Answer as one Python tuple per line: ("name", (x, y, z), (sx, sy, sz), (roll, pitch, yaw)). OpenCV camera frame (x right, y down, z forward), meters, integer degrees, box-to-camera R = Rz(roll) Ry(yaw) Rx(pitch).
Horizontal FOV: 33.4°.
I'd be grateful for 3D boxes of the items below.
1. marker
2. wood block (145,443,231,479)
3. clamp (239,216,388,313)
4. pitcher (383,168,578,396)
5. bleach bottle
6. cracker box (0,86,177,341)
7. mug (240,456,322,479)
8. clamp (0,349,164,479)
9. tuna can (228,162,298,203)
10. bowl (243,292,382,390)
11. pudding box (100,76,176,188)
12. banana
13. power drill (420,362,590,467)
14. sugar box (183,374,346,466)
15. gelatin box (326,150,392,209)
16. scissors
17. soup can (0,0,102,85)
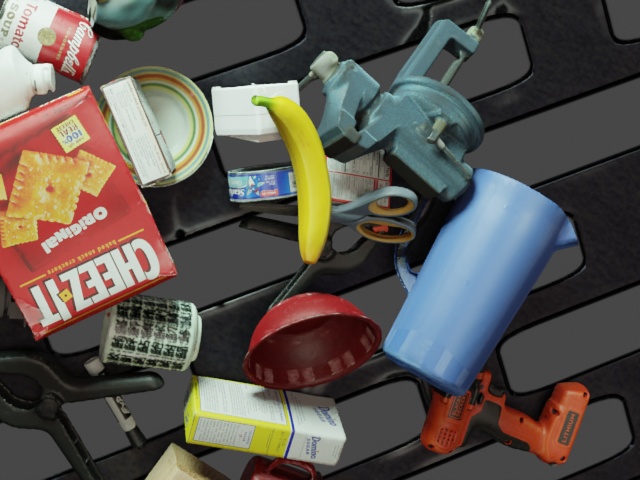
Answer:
("marker", (-0.232, 0.188, 1.217), (0.020, 0.020, 0.121), (-28, 104, -7))
("wood block", (-0.189, 0.350, 1.215), (0.090, 0.090, 0.206), (35, 90, -15))
("clamp", (-0.008, 0.002, 1.228), (0.171, 0.039, 0.120), (-28, 108, -13))
("pitcher", (0.164, 0.045, 1.217), (0.144, 0.149, 0.243), (33, 84, -26))
("bleach bottle", (-0.398, -0.167, 1.081), (0.250, 0.068, 0.102), (-3, 106, -3))
("cracker box", (-0.264, -0.028, 1.094), (0.164, 0.072, 0.213), (-25, 105, -7))
("mug", (-0.047, 0.292, 1.232), (0.081, 0.093, 0.117), (22, 124, -10))
("clamp", (-0.288, 0.173, 1.184), (0.210, 0.036, 0.165), (34, 103, -11))
("tuna can", (-0.059, -0.064, 1.182), (0.086, 0.086, 0.034), (-8, 99, -11))
("bowl", (-0.014, 0.107, 1.209), (0.162, 0.162, 0.055), (-10, 56, -11))
("pudding box", (-0.190, -0.114, 1.118), (0.039, 0.090, 0.113), (-24, 98, -1))
("banana", (-0.021, -0.073, 1.132), (0.069, 0.037, 0.198), (-31, 114, -28))
("power drill", (0.229, 0.187, 1.301), (0.187, 0.057, 0.184), (18, 96, -12))
("sugar box", (-0.065, 0.206, 1.217), (0.176, 0.093, 0.048), (15, 109, -14))
("gelatin box", (0.038, -0.071, 1.219), (0.089, 0.030, 0.073), (8, 72, -14))
("scissors", (0.020, -0.040, 1.179), (0.201, 0.016, 0.096), (15, 139, -16))
("soup can", (-0.284, -0.215, 1.118), (0.102, 0.068, 0.068), (23, 93, -14))
